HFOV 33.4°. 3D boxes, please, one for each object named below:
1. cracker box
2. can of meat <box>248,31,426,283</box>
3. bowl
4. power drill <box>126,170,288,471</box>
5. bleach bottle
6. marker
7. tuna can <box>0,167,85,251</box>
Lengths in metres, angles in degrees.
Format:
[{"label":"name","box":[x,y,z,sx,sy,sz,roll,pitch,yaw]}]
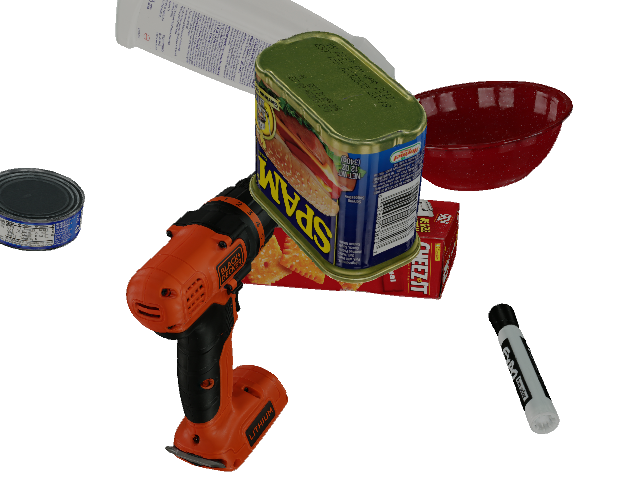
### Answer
[{"label":"cracker box","box":[0.031,0.002,1.116,0.214,0.072,0.164,5,16,12]},{"label":"can of meat","box":[0.007,-0.043,0.530,0.057,0.084,0.102,-23,48,-25]},{"label":"bowl","box":[0.133,-0.085,0.904,0.162,0.055,0.162,-8,25,4]},{"label":"power drill","box":[-0.067,0.057,0.780,0.057,0.188,0.184,11,34,26]},{"label":"bleach bottle","box":[-0.040,-0.153,0.867,0.251,0.068,0.103,27,-31,2]},{"label":"marker","box":[0.134,0.081,0.713,0.020,0.020,0.121,0,32,-6]},{"label":"tuna can","box":[-0.248,-0.027,0.921,0.086,0.034,0.086,10,32,-6]}]
